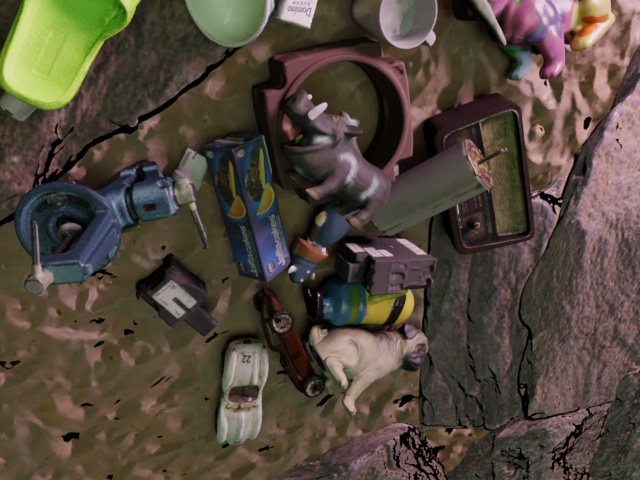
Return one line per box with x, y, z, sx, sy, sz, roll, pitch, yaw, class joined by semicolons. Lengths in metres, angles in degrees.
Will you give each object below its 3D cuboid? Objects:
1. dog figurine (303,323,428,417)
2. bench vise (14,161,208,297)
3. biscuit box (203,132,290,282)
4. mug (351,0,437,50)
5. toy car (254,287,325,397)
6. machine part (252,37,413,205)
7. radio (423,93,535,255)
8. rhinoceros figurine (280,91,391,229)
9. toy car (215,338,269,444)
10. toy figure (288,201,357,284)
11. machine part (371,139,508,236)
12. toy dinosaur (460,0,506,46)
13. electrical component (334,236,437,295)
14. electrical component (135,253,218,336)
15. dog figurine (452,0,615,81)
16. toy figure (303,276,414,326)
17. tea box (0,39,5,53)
0.083;0.171;0.898;0.190;0.121;0.172;-33;129;-17;dog figurine
-0.257;-0.012;0.623;0.224;0.241;0.128;0;117;-2;bench vise
-0.096;-0.042;0.741;0.059;0.063;0.202;-38;127;-41;biscuit box
0.096;-0.290;0.692;0.109;0.107;0.080;18;108;-34;mug
-0.053;0.163;0.842;0.053;0.089;0.201;-29;120;-10;toy car
0.020;-0.160;0.733;0.201;0.087;0.201;-16;118;-13;machine part
0.247;-0.096;0.832;0.131;0.073;0.229;-16;117;6;radio
0.018;-0.099;0.668;0.112;0.073;0.190;-45;119;4;rhinoceros figurine
-0.128;0.250;0.871;0.073;0.056;0.201;2;111;-20;toy car
0.000;-0.001;0.811;0.064;0.058;0.154;33;103;-22;toy figure
0.153;-0.071;0.768;0.243;0.079;0.079;-28;125;32;machine part
0.117;-0.418;0.616;0.131;0.192;0.404;-44;133;-43;toy dinosaur
0.093;0.036;0.825;0.134;0.115;0.058;-1;108;-19;electrical component
-0.200;0.085;0.781;0.075;0.048;0.119;-44;119;3;electrical component
0.283;-0.338;0.741;0.191;0.109;0.219;-42;116;2;dog figurine
0.065;0.098;0.863;0.180;0.082;0.089;-6;125;-22;toy figure
-0.403;-0.145;0.583;0.068;0.098;0.169;15;105;-26;tea box
